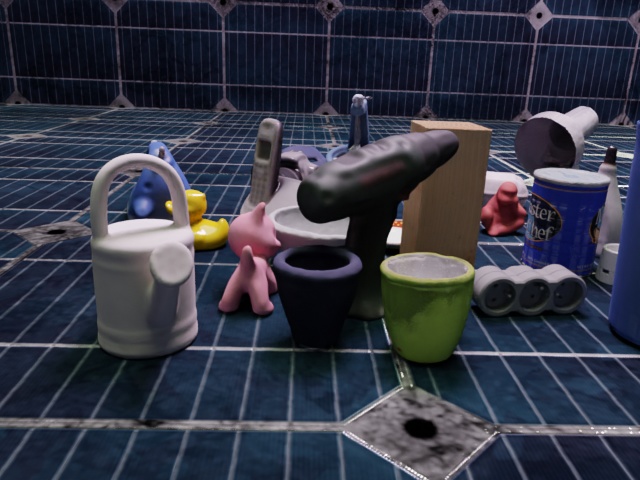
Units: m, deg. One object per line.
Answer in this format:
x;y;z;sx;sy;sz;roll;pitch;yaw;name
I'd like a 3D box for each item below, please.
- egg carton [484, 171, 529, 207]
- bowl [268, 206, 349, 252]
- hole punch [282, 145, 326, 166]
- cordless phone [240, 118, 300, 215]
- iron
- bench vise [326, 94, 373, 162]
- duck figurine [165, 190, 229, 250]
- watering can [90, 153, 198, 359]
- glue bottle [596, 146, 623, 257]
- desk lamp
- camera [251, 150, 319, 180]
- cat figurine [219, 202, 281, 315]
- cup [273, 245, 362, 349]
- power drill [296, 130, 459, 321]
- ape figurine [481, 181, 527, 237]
0.348;-0.101;1.178;0.150;0.069;0.107;7;19;14;egg carton
0.007;0.003;0.812;0.167;0.075;0.167;2;18;0;bowl
-0.025;-0.161;1.283;0.109;0.091;0.100;-13;24;-39;hole punch
-0.063;-0.103;0.949;0.147;0.185;0.094;17;24;39;cordless phone
-0.291;-0.115;1.030;0.119;0.141;0.257;-5;19;-20;iron
0.067;-0.192;1.181;0.121;0.220;0.207;-1;18;-9;bench vise
-0.192;-0.034;0.883;0.104;0.086;0.077;4;18;6;duck figurine
-0.170;0.012;0.570;0.172;0.194;0.101;15;22;33;watering can
0.444;-0.062;0.905;0.037;0.173;0.077;-9;21;-30;glue bottle
0.461;-0.144;1.093;0.204;0.214;0.117;-15;25;-41;desk lamp
-0.082;-0.124;1.148;0.143;0.101;0.137;8;19;18;camera
-0.083;0.014;0.698;0.067;0.118;0.128;2;18;0;cat figurine
0.002;0.059;0.609;0.091;0.095;0.118;11;20;26;cup
0.074;-0.021;0.679;0.230;0.208;0.075;-13;23;-38;power drill
0.324;-0.058;1.007;0.077;0.092;0.076;7;19;16;ape figurine
